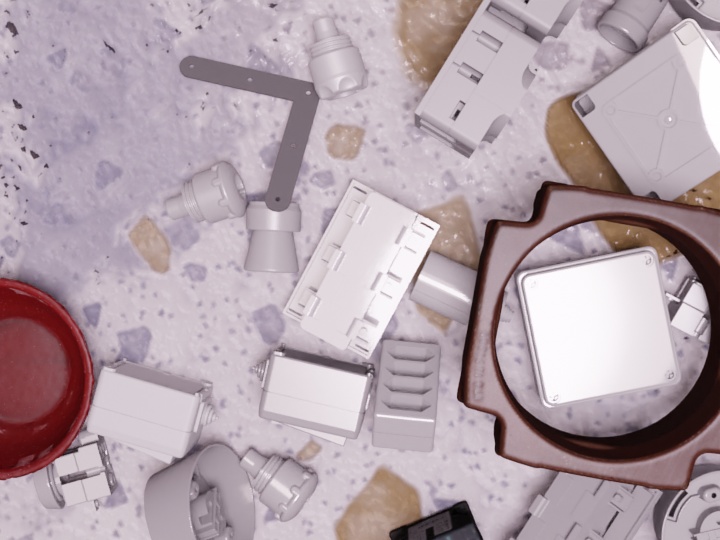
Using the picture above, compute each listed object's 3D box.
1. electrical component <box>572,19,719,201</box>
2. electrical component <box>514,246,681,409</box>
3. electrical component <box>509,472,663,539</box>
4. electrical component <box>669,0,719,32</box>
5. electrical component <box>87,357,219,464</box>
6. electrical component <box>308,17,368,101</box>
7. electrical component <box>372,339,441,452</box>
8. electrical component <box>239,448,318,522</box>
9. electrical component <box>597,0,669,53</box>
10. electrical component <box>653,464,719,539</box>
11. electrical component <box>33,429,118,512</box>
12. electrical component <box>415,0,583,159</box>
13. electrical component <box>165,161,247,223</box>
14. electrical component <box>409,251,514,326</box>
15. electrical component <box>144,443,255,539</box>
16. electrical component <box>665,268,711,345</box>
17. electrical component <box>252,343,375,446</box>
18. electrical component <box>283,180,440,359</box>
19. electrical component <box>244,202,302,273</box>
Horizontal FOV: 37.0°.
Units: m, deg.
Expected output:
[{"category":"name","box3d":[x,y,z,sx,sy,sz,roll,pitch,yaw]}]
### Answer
[{"category":"electrical component","box3d":[0.237,-0.117,0.822,0.109,0.056,0.108,-35,90,21]},{"category":"electrical component","box3d":[0.184,0.044,0.845,0.109,0.056,0.108,-11,91,4]},{"category":"electrical component","box3d":[0.167,0.199,0.842,0.079,0.063,0.121,35,95,42]},{"category":"electrical component","box3d":[0.283,-0.231,0.824,0.099,0.064,0.099,0,92,3]},{"category":"electrical component","box3d":[-0.162,0.115,0.864,0.096,0.062,0.061,16,93,3]},{"category":"electrical component","box3d":[-0.021,-0.169,0.855,0.043,0.043,0.062,-17,90,4]},{"category":"electrical component","box3d":[0.036,0.111,0.852,0.047,0.083,0.075,5,131,3]},{"category":"electrical component","box3d":[-0.068,0.170,0.871,0.062,0.048,0.048,35,94,8]},{"category":"electrical component","box3d":[0.215,-0.200,0.843,0.040,0.040,0.046,34,87,1]},{"category":"electrical component","box3d":[0.279,0.202,0.841,0.099,0.064,0.099,0,92,3]},{"category":"electrical component","box3d":[-0.234,0.167,0.879,0.055,0.048,0.066,-16,91,-4]},{"category":"electrical component","box3d":[0.116,-0.178,0.815,0.060,0.105,0.186,32,94,2]},{"category":"electrical component","box3d":[-0.125,-0.058,0.865,0.062,0.048,0.048,-18,91,11]},{"category":"electrical component","box3d":[0.084,0.021,0.856,0.081,0.043,0.043,25,93,2]},{"category":"electrical component","box3d":[-0.125,0.194,0.850,0.064,0.099,0.099,-22,91,10]},{"category":"electrical component","box3d":[0.274,0.025,0.845,0.066,0.048,0.055,28,101,2]},{"category":"electrical component","box3d":[-0.041,0.098,0.857,0.096,0.062,0.061,13,93,3]},{"category":"electrical component","box3d":[0.000,0.000,0.850,0.079,0.063,0.121,28,94,2]},{"category":"electrical component","box3d":[-0.070,-0.026,0.862,0.045,0.045,0.055,3,92,3]}]
